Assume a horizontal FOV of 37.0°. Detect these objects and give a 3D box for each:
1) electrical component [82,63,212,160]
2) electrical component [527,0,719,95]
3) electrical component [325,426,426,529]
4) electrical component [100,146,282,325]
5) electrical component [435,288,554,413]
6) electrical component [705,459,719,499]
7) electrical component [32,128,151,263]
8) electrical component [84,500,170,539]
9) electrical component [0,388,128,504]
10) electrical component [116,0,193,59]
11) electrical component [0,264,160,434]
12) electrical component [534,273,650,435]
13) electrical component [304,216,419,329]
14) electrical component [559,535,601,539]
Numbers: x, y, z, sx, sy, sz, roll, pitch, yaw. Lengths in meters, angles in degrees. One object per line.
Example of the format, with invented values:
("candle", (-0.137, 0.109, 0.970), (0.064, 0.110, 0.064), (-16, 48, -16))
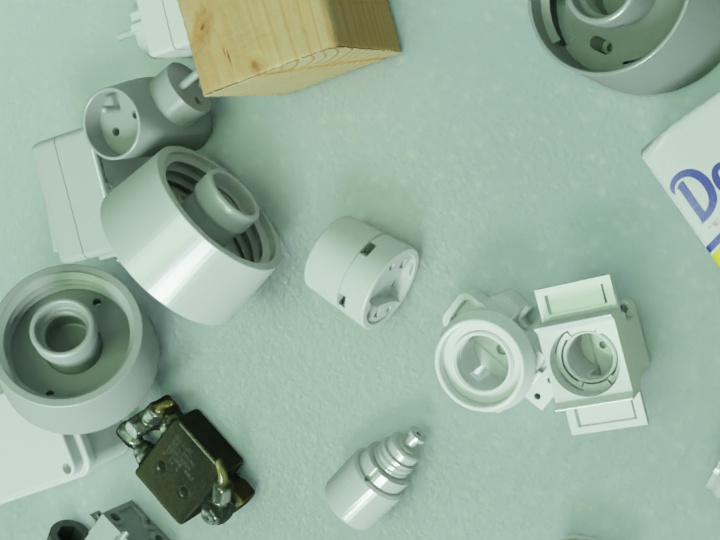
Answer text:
("electrical component", (-0.119, -0.102, 0.667), (0.079, 0.077, 0.043), (-34, 83, 27))
("electrical component", (0.139, -0.141, 0.552), (0.099, 0.064, 0.099), (3, 94, 39))
("electrical component", (0.012, 0.125, 0.662), (0.040, 0.040, 0.078), (46, 115, 12))
("electrical component", (-0.096, -0.027, 0.654), (0.060, 0.108, 0.108), (-42, 80, 20))
("electrical component", (0.077, 0.047, 0.607), (0.078, 0.057, 0.058), (41, 114, 15))
("electrical component", (0.214, 0.109, 0.556), (0.055, 0.045, 0.045), (29, 110, 20))
("electrical component", (-0.169, -0.044, 0.711), (0.061, 0.062, 0.096), (-12, 93, 28))
("electrical component", (-0.173, 0.203, 0.767), (0.066, 0.048, 0.055), (42, 107, 14))
("electrical component", (-0.235, 0.118, 0.775), (0.113, 0.057, 0.078), (-22, 89, 28))
("electrical component", (-0.115, -0.153, 0.662), (0.077, 0.066, 0.047), (-12, 93, 28))
("electrical component", (-0.190, 0.048, 0.706), (0.108, 0.060, 0.108), (1, 66, -2))
("electrical component", (0.127, 0.043, 0.577), (0.042, 0.064, 0.081), (-13, 93, 26))
("electrical component", (0.000, 0.000, 0.639), (0.047, 0.055, 0.055), (32, 111, 22))
("electrical component", (0.142, 0.201, 0.609), (0.079, 0.043, 0.077), (14, 105, 24))
